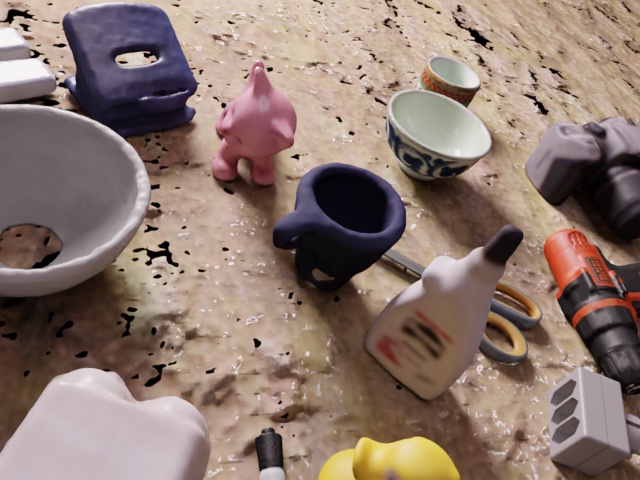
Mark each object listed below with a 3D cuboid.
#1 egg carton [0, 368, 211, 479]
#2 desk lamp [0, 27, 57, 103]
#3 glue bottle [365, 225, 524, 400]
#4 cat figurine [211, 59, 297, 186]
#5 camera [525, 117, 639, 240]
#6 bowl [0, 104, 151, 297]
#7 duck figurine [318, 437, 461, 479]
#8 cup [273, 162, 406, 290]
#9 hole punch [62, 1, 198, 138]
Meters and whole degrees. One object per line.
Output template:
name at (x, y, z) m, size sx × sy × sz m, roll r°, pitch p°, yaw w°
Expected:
egg carton at (-0.125, 0.144, 0.304) m, size 0.107 × 0.069 × 0.150 m, roll 21°, pitch 45°, yaw -4°
desk lamp at (-0.326, -0.208, 0.437) m, size 0.204 × 0.213 × 0.117 m, roll -26°, pitch 64°, yaw -38°
glue bottle at (0.094, 0.048, 0.412) m, size 0.078 × 0.173 × 0.037 m, roll 37°, pitch 46°, yaw 12°
cat figurine at (-0.059, -0.115, 0.534) m, size 0.067 × 0.117 × 0.127 m, roll 7°, pitch 47°, yaw -17°
camera at (0.348, -0.076, 0.684) m, size 0.143 × 0.100 × 0.136 m, roll 2°, pitch 49°, yaw -21°
bowl at (-0.210, -0.019, 0.412) m, size 0.168 × 0.074 × 0.167 m, roll 12°, pitch 46°, yaw -13°
duck figurine at (0.057, 0.157, 0.358) m, size 0.104 × 0.086 × 0.077 m, roll 25°, pitch 45°, yaw 0°
cup at (0.004, 0.002, 0.471) m, size 0.118 × 0.095 × 0.091 m, roll -21°, pitch 60°, yaw -36°
hole punch at (-0.177, -0.163, 0.546) m, size 0.109 × 0.091 × 0.101 m, roll -23°, pitch 62°, yaw -37°
